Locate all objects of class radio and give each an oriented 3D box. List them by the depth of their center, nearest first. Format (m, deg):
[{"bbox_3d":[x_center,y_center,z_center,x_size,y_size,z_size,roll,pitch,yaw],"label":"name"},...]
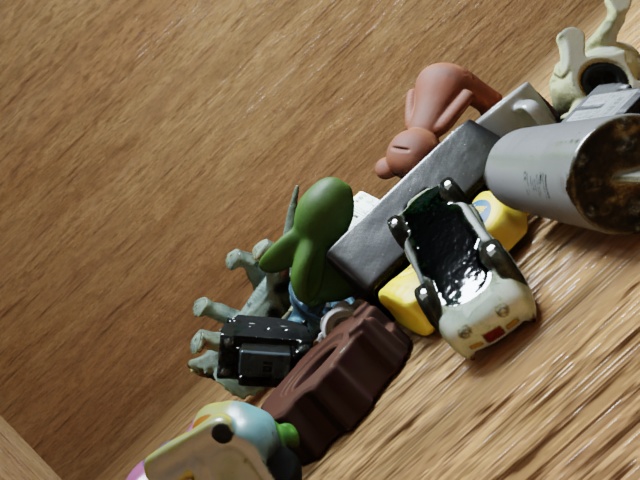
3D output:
[{"bbox_3d":[0.124,-0.016,0.620,0.229,0.073,0.131,-42,-31,-6],"label":"radio"}]

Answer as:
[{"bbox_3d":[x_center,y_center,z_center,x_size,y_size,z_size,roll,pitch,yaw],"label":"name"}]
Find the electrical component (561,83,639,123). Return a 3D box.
[{"bbox_3d":[0.254,-0.103,0.488,0.075,0.047,0.119,-42,18,-4],"label":"electrical component"}]

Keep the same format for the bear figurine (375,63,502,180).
[{"bbox_3d":[0.177,-0.162,0.819,0.120,0.132,0.195,11,81,48],"label":"bear figurine"}]

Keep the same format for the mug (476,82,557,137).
[{"bbox_3d":[0.242,-0.118,0.614,0.081,0.107,0.109,-41,4,-7],"label":"mug"}]

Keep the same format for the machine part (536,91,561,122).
[{"bbox_3d":[0.249,-0.111,0.779,0.201,0.087,0.201,-45,0,41],"label":"machine part"}]

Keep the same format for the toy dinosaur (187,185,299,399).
[{"bbox_3d":[-0.095,0.117,0.936,0.404,0.192,0.131,-51,35,7],"label":"toy dinosaur"}]

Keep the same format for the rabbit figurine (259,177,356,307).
[{"bbox_3d":[-0.001,-0.002,0.670,0.159,0.121,0.170,-43,-32,-23],"label":"rabbit figurine"}]

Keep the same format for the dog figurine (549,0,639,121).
[{"bbox_3d":[0.319,-0.170,0.647,0.172,0.121,0.190,-39,-13,-8],"label":"dog figurine"}]

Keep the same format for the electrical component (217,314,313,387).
[{"bbox_3d":[-0.067,0.137,0.670,0.134,0.115,0.058,-135,49,-81],"label":"electrical component"}]

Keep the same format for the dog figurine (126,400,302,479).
[{"bbox_3d":[-0.089,0.201,0.476,0.191,0.108,0.219,-44,-2,4],"label":"dog figurine"}]

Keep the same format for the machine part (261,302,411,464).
[{"bbox_3d":[0.007,0.141,0.537,0.179,0.056,0.179,-45,0,0],"label":"machine part"}]

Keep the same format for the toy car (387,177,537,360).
[{"bbox_3d":[0.107,0.011,0.437,0.073,0.056,0.202,-37,25,15],"label":"toy car"}]

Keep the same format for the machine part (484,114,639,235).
[{"bbox_3d":[0.187,-0.051,0.406,0.079,0.079,0.243,-43,7,7],"label":"machine part"}]

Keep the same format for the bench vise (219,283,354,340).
[{"bbox_3d":[-0.009,0.095,0.816,0.223,0.129,0.240,-13,-43,-54],"label":"bench vise"}]
